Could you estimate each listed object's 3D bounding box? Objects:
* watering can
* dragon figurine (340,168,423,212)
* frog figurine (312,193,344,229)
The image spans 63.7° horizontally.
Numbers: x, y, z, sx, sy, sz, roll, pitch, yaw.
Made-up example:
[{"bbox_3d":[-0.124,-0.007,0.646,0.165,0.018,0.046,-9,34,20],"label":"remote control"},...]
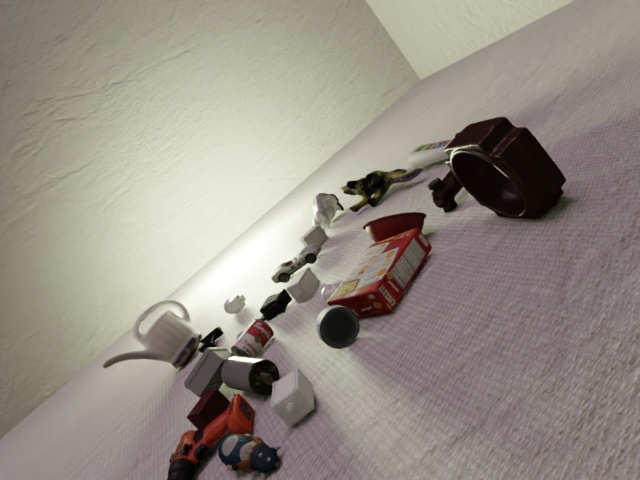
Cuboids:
[{"bbox_3d":[-0.535,0.347,1.718,0.102,0.224,0.355,-53,2,41],"label":"watering can"},{"bbox_3d":[0.229,-0.218,1.852,0.407,0.121,0.247,-15,17,37],"label":"dragon figurine"},{"bbox_3d":[0.006,-0.100,1.996,0.161,0.123,0.135,-52,-17,-17],"label":"frog figurine"}]
